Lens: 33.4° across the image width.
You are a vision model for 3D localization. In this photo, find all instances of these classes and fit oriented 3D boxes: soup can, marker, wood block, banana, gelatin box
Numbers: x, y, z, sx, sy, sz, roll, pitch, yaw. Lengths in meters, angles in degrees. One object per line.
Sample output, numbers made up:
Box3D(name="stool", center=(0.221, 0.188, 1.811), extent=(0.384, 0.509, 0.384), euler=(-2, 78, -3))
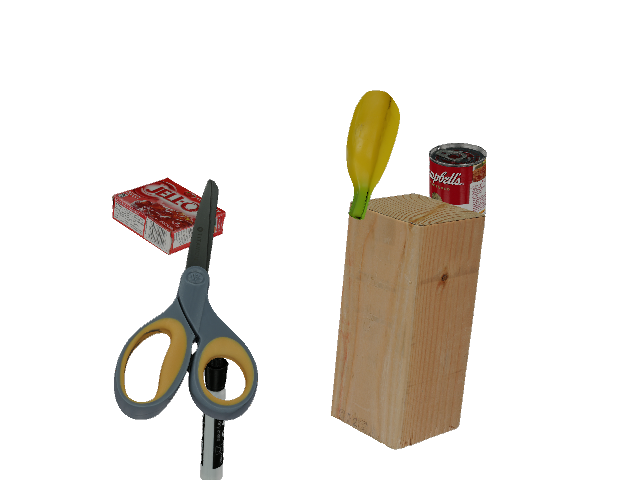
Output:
Box3D(name="soup can", center=(0.164, -0.058, 1.278), extent=(0.068, 0.102, 0.068), euler=(-2, 27, 1))
Box3D(name="marker", center=(-0.086, 0.144, 0.862), extent=(0.020, 0.121, 0.020), euler=(4, 28, -2))
Box3D(name="wood block", center=(0.078, 0.070, 0.971), extent=(0.090, 0.206, 0.090), euler=(-9, 21, -41))
Box3D(name="banana", center=(0.039, -0.088, 0.866), extent=(0.037, 0.070, 0.197), euler=(24, 26, -4))
Box3D(name="gelatin box", center=(-0.151, -0.026, 1.058), extent=(0.089, 0.030, 0.073), euler=(30, 35, 31))

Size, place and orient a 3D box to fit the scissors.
Box3D(name="scissors", center=(-0.067, 0.040, 0.699), extent=(0.096, 0.201, 0.016), euler=(21, -42, 5))
